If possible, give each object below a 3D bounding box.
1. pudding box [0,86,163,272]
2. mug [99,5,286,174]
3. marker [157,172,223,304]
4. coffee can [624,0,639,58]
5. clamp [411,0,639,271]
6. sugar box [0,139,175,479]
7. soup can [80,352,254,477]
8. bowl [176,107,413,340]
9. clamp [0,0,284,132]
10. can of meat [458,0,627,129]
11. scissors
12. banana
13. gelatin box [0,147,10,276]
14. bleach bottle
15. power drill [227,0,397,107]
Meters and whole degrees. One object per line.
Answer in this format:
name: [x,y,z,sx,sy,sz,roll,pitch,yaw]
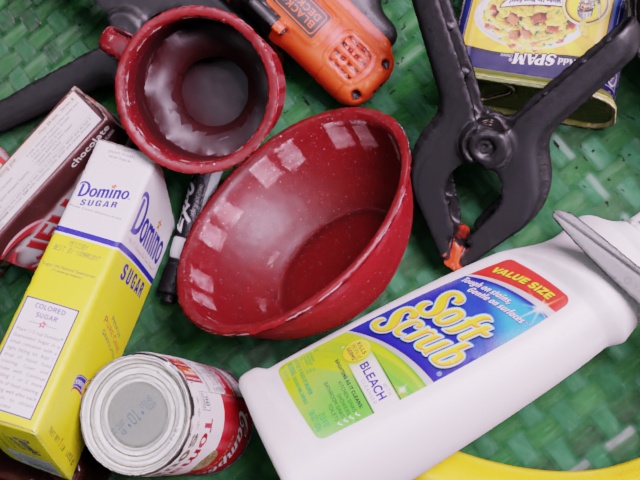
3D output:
pudding box: [-0.160,-0.032,0.671,0.039,0.090,0.113,41,92,20]
mug: [-0.075,-0.094,0.630,0.117,0.081,0.093,25,101,2]
marker: [-0.079,-0.018,0.682,0.020,0.020,0.121,14,83,18]
coffee can: [0.247,-0.126,0.552,0.140,0.103,0.103,-29,72,-2]
clamp: [0.086,-0.065,0.587,0.120,0.039,0.172,29,120,12]
sugar box: [-0.136,0.040,0.618,0.048,0.093,0.176,18,64,8]
soup can: [-0.086,0.102,0.616,0.068,0.102,0.068,-3,78,15]
bowl: [-0.004,0.001,0.615,0.162,0.055,0.162,-27,39,23]
clamp: [-0.130,-0.126,0.695,0.210,0.036,0.165,18,106,5]
can of meat: [0.129,-0.118,0.622,0.102,0.057,0.084,11,80,17]
scissors: [0.212,0.045,0.532,0.096,0.016,0.202,-33,82,4]
banana: [0.134,0.131,0.583,0.198,0.037,0.069,-11,60,13]
gelatin box: [-0.232,-0.026,0.723,0.089,0.030,0.073,40,93,20]
bleach bottle: [0.084,0.054,0.592,0.251,0.068,0.103,-32,38,-1]
power drill: [0.018,-0.204,0.650,0.184,0.057,0.188,45,94,-3]
